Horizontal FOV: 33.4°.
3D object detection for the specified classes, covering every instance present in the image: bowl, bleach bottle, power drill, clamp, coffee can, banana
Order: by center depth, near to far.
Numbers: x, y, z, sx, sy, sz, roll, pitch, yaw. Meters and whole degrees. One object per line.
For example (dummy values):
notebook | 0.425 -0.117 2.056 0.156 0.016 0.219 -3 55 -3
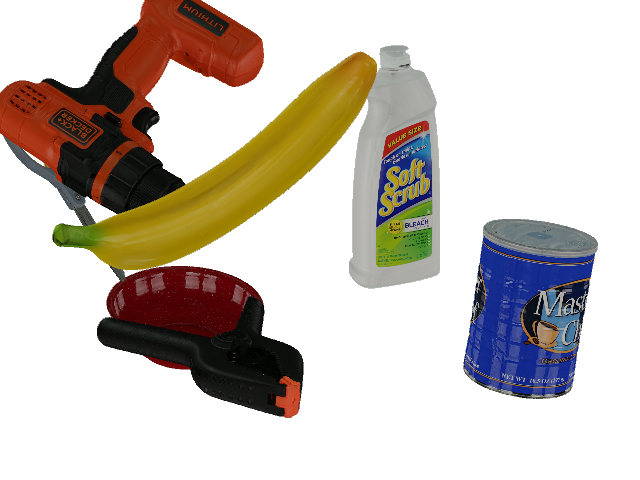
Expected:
banana | -0.049 -0.034 0.596 0.197 0.037 0.069 -32 -17 -3
power drill | -0.123 -0.101 0.810 0.184 0.187 0.057 33 -33 8
clamp | -0.071 0.094 0.914 0.164 0.036 0.210 -11 22 -39
coffee can | 0.192 0.060 0.983 0.103 0.140 0.103 5 16 -2
bowl | -0.141 0.086 1.109 0.162 0.055 0.162 5 26 -3
bleach bottle | 0.075 -0.079 1.133 0.102 0.251 0.068 -10 23 -13

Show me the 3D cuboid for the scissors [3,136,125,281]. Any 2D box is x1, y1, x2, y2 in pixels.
scissors | -0.248 -0.058 1.084 0.016 0.201 0.096 -24 27 27
